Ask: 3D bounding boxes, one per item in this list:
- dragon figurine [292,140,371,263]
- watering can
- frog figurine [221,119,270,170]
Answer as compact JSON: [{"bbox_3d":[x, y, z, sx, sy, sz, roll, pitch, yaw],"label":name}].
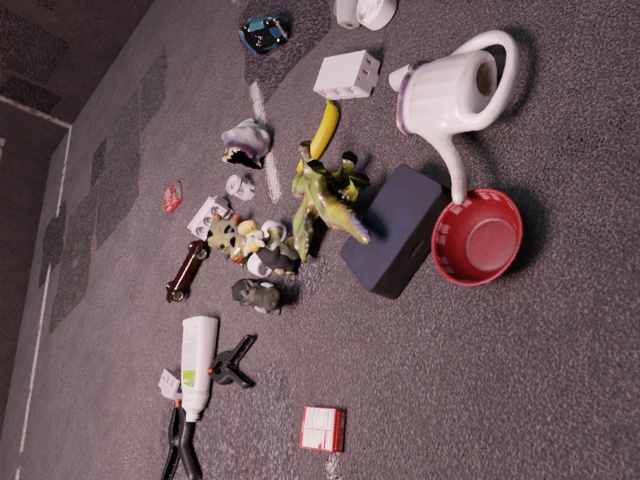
[{"bbox_3d":[0.003,-0.055,1.094,0.420,0.122,0.237,-105,28,-48],"label":"dragon figurine"},{"bbox_3d":[0.227,-0.225,0.921,0.225,0.103,0.351,7,69,50],"label":"watering can"},{"bbox_3d":[-0.205,-0.292,1.452,0.137,0.120,0.163,2,60,15],"label":"frog figurine"}]
